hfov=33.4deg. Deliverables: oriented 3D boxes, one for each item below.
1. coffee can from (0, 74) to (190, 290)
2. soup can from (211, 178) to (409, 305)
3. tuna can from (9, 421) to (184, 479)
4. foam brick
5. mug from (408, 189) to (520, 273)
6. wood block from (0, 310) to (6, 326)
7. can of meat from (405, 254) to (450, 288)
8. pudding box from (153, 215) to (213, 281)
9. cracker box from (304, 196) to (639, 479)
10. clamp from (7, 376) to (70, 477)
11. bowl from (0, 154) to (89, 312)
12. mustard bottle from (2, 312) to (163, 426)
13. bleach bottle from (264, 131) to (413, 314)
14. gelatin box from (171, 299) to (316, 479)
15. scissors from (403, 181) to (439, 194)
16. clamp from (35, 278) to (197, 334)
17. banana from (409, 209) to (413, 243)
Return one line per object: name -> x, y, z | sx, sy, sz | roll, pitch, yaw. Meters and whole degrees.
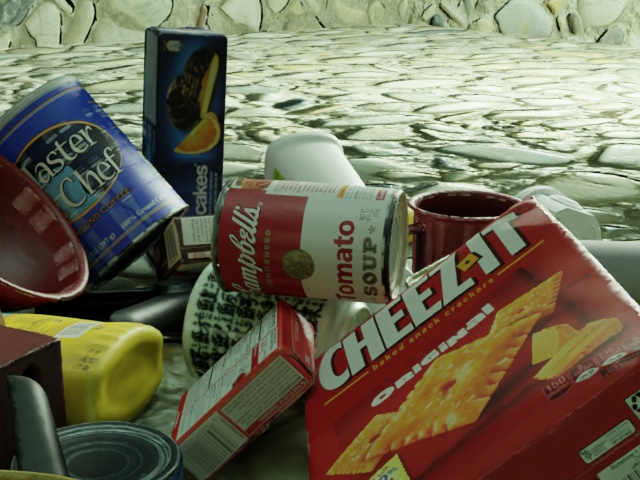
coffee can -> -0.188, -0.045, 0.851 | 0.103, 0.140, 0.103 | -41, 0, 0
soup can -> -0.004, 0.001, 0.617 | 0.102, 0.068, 0.068 | 4, 17, 13
tuna can -> -0.110, 0.123, 0.528 | 0.086, 0.034, 0.086 | 0, 16, 0
foam brick -> -0.169, 0.090, 0.561 | 0.051, 0.078, 0.052 | 8, 18, 28
mug -> 0.103, 0.012, 0.830 | 0.117, 0.081, 0.093 | -8, 18, -26
wood block -> -0.268, 0.064, 0.532 | 0.091, 0.090, 0.205 | 8, 35, 27
can of meat -> 0.094, 0.058, 0.664 | 0.058, 0.084, 0.101 | 11, 19, 31
pudding box -> -0.079, 0.008, 0.843 | 0.090, 0.039, 0.114 | -5, -9, -18
cracker box -> 0.074, 0.075, 0.488 | 0.164, 0.072, 0.213 | -38, 15, 8
clamp -> -0.112, 0.132, 0.435 | 0.210, 0.036, 0.164 | 15, 39, 24
bowl -> -0.238, -0.004, 0.731 | 0.162, 0.055, 0.162 | 43, 15, -15
mustard bottle -> -0.200, 0.072, 0.654 | 0.192, 0.058, 0.096 | 5, 14, 17
bleach bottle -> 0.021, 0.005, 0.784 | 0.068, 0.102, 0.251 | -9, 25, -14
gelatin box -> -0.041, 0.082, 0.588 | 0.089, 0.030, 0.073 | -43, 13, 10
scissors -> 0.001, -0.023, 0.936 | 0.202, 0.016, 0.096 | -16, -2, 16
clamp -> -0.117, 0.047, 0.780 | 0.120, 0.039, 0.171 | 13, 13, 40
banana -> 0.061, -0.006, 0.970 | 0.197, 0.037, 0.070 | -10, 19, -32
